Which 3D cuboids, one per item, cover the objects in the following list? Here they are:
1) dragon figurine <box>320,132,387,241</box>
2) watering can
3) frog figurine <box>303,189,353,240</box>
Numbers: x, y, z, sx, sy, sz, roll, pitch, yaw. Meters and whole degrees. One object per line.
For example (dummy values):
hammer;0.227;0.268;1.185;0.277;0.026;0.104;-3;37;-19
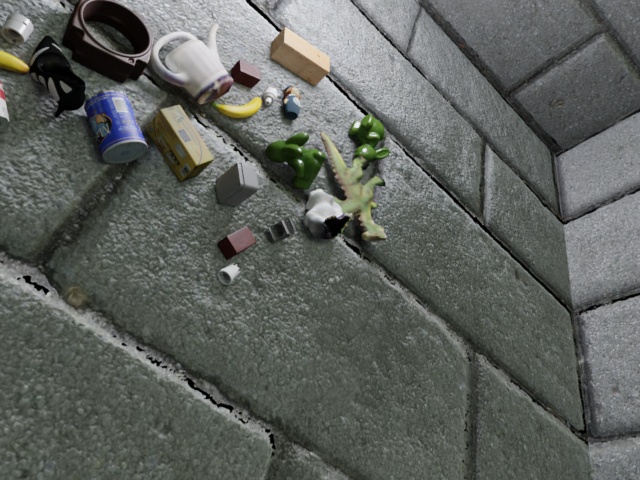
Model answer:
dragon figurine;0.080;-0.158;1.692;0.411;0.120;0.247;46;49;1
watering can;-0.340;-0.522;1.507;0.223;0.102;0.355;49;42;-10
frog figurine;0.005;-0.079;1.572;0.139;0.120;0.162;-27;46;-27
